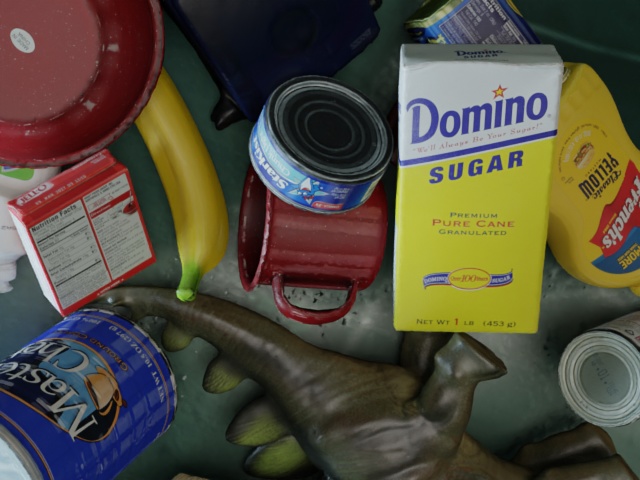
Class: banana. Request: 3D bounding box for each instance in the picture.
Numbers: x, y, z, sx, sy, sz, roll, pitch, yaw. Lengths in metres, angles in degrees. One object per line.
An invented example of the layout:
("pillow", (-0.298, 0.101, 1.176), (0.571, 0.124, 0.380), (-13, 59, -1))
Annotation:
("banana", (-0.100, -0.061, 0.688), (0.037, 0.069, 0.198), (-21, 93, 16))

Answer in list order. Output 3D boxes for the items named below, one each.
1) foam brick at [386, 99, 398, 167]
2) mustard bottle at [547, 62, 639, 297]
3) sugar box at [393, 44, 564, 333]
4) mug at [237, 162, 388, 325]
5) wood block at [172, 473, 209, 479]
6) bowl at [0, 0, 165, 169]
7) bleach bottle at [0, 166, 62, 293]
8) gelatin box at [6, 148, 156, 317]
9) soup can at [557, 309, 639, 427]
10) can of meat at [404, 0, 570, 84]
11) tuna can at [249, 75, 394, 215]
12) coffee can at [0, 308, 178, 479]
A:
("foam brick", (0.072, -0.066, 0.708), (0.053, 0.078, 0.051), (31, 95, -13))
("mustard bottle", (0.195, -0.024, 0.736), (0.096, 0.058, 0.191), (-47, 114, -10))
("sugar box", (0.092, -0.029, 0.648), (0.093, 0.048, 0.176), (0, 118, 2))
("mug", (-0.005, 0.001, 0.694), (0.081, 0.093, 0.117), (5, 56, -15))
("wood block", (-0.064, 0.273, 0.706), (0.091, 0.090, 0.206), (6, 116, 28))
("bowl", (-0.169, -0.115, 0.606), (0.162, 0.055, 0.162), (-2, 105, -9))
("bleach bottle", (-0.210, -0.091, 0.667), (0.102, 0.068, 0.251), (5, 102, -7))
("gelatin box", (-0.150, -0.005, 0.677), (0.073, 0.030, 0.089), (-33, 140, -22))
("soup can", (0.216, 0.086, 0.737), (0.102, 0.069, 0.068), (-9, 106, -51))
("can of meat", (0.103, -0.124, 0.690), (0.057, 0.102, 0.084), (-40, 102, 1))
("tuna can", (0.002, -0.060, 0.659), (0.086, 0.086, 0.034), (12, 143, -16))
("coffee can", (-0.167, 0.116, 0.654), (0.103, 0.140, 0.103), (10, 114, 22))
